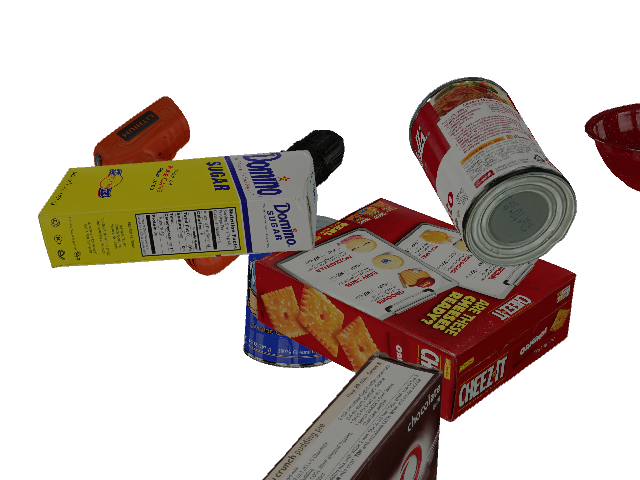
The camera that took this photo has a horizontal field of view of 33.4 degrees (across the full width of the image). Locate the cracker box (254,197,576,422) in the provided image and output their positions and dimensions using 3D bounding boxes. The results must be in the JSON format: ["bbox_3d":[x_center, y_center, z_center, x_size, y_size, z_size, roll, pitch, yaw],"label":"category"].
[{"bbox_3d":[0.076,0.050,0.891,0.214,0.072,0.163,24,38,38],"label":"cracker box"}]

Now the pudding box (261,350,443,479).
[{"bbox_3d":[0.013,0.115,0.457,0.039,0.090,0.113,16,35,24],"label":"pudding box"}]

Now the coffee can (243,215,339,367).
[{"bbox_3d":[-0.027,0.050,1.123,0.103,0.140,0.103,4,14,-1],"label":"coffee can"}]

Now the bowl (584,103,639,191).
[{"bbox_3d":[0.324,-0.081,0.974,0.162,0.055,0.162,-5,22,2],"label":"bowl"}]

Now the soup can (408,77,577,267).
[{"bbox_3d":[0.099,-0.041,0.621,0.068,0.068,0.102,0,37,-16],"label":"soup can"}]

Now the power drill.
[{"bbox_3d":[-0.095,-0.065,0.953,0.188,0.057,0.184,27,54,34],"label":"power drill"}]

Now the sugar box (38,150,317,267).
[{"bbox_3d":[-0.091,-0.023,0.723,0.176,0.048,0.093,-7,24,4],"label":"sugar box"}]
